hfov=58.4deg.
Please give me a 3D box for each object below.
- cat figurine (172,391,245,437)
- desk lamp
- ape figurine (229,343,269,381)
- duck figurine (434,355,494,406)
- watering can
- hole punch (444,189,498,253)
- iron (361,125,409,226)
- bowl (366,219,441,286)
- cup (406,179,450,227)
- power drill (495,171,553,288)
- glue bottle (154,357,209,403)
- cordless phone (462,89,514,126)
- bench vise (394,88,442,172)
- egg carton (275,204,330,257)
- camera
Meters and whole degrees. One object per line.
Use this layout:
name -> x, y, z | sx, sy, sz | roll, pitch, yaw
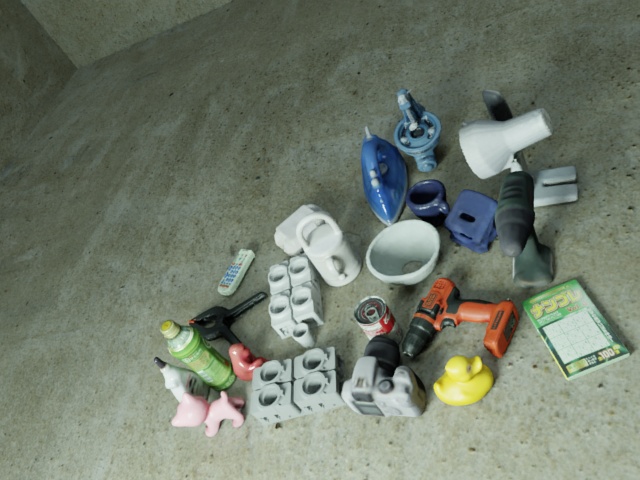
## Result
cat figurine -> -0.235, 0.348, 1.177 | 0.127, 0.118, 0.067 | -26, 41, 9
desk lamp -> 0.415, -0.173, 1.195 | 0.202, 0.214, 0.118 | -9, 46, 27
ape figurine -> -0.163, 0.257, 1.240 | 0.076, 0.092, 0.077 | -37, 40, -4
duck figurine -> 0.244, 0.237, 1.000 | 0.104, 0.086, 0.077 | -26, 41, 9
watering can -> 0.010, 0.006, 1.297 | 0.101, 0.195, 0.172 | -39, 40, -7
hole punch -> 0.325, -0.041, 1.218 | 0.101, 0.091, 0.108 | -45, 41, -13
iron -> 0.146, -0.165, 1.419 | 0.118, 0.142, 0.258 | -18, 42, 17
bowl -> 0.189, 0.040, 1.239 | 0.167, 0.075, 0.167 | -18, 43, 18
cup -> 0.258, -0.071, 1.288 | 0.092, 0.095, 0.117 | -42, 41, -10
power drill -> 0.375, -0.007, 1.060 | 0.075, 0.209, 0.229 | -9, 46, 26
glue bottle -> -0.301, 0.300, 1.225 | 0.037, 0.174, 0.078 | -17, 43, 19
cordless phone -> 0.396, -0.289, 1.344 | 0.094, 0.186, 0.147 | -47, 42, -16
bench vise -> 0.226, -0.303, 1.442 | 0.121, 0.220, 0.207 | -29, 40, 5
egg carton -> -0.041, -0.025, 1.458 | 0.150, 0.070, 0.107 | -42, 41, -10
camera -> 0.118, 0.246, 1.060 | 0.142, 0.101, 0.137 | -6, 47, 29
